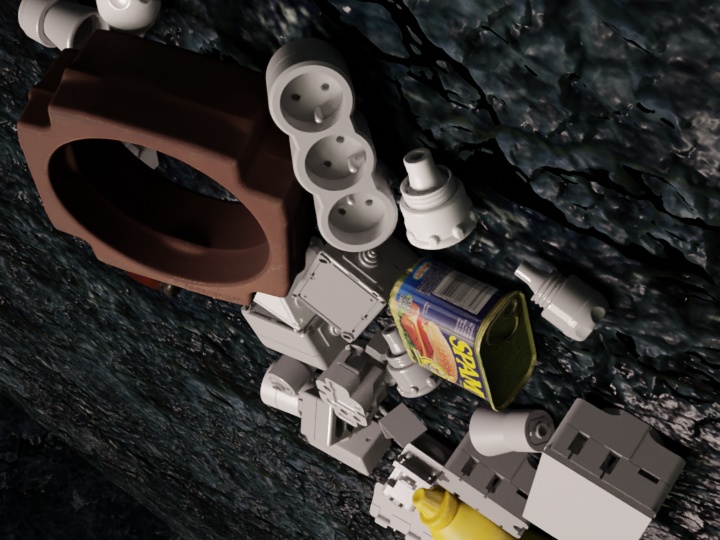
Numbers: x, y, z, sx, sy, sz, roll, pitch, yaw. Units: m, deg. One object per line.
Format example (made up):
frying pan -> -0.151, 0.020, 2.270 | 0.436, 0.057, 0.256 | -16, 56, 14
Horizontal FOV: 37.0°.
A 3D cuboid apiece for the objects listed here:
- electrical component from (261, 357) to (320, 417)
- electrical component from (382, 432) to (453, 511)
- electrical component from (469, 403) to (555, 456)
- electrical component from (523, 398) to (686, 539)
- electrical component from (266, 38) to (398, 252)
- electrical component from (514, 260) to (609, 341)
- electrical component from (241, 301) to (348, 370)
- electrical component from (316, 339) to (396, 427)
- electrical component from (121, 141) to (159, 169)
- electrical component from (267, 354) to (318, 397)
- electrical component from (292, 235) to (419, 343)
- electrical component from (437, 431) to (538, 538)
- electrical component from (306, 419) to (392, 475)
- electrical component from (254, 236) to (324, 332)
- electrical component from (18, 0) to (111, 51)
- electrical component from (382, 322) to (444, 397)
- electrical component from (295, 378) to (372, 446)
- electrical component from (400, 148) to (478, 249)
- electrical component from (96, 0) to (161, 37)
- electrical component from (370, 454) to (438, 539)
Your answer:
electrical component -> -0.070, 0.125, 1.140 | 0.047, 0.055, 0.055 | 21, 151, 27
electrical component -> 0.056, 0.200, 1.064 | 0.042, 0.063, 0.081 | 33, -163, 13
electrical component -> 0.128, 0.132, 0.887 | 0.044, 0.044, 0.065 | 48, 150, -21
electrical component -> 0.188, 0.168, 0.838 | 0.089, 0.061, 0.150 | 31, 155, 18
electrical component -> -0.019, -0.086, 0.691 | 0.073, 0.052, 0.138 | -102, -8, -56
electrical component -> 0.127, 0.016, 0.689 | 0.061, 0.035, 0.035 | 37, 156, 10
electrical component -> -0.044, 0.044, 0.948 | 0.096, 0.061, 0.061 | 18, 149, 39
electrical component -> -0.001, 0.101, 0.994 | 0.058, 0.057, 0.078 | 28, 154, 24
electrical component -> -0.213, -0.103, 0.927 | 0.061, 0.061, 0.096 | 36, 156, 6
electrical component -> -0.060, 0.091, 1.048 | 0.044, 0.065, 0.044 | 31, 155, 16
electrical component -> 0.000, 0.000, 0.816 | 0.062, 0.061, 0.096 | 38, 149, 1
electrical component -> 0.124, 0.189, 0.973 | 0.089, 0.055, 0.050 | 33, 156, 12
electrical component -> -0.018, 0.167, 1.147 | 0.083, 0.047, 0.075 | 24, 152, 31
electrical component -> -0.071, -0.005, 0.909 | 0.096, 0.061, 0.061 | 31, 157, 36
electrical component -> -0.224, -0.187, 0.815 | 0.055, 0.045, 0.045 | 30, 155, 20
electrical component -> 0.041, 0.072, 0.899 | 0.048, 0.048, 0.062 | 1, 130, 55
electrical component -> -0.036, 0.131, 1.070 | 0.077, 0.066, 0.047 | 20, 116, 36
electrical component -> 0.045, -0.047, 0.681 | 0.048, 0.048, 0.062 | 15, 141, 42
electrical component -> -0.157, -0.181, 0.732 | 0.043, 0.043, 0.062 | 35, 157, 9
electrical component -> 0.076, 0.259, 1.141 | 0.121, 0.063, 0.078 | 23, 111, 31
